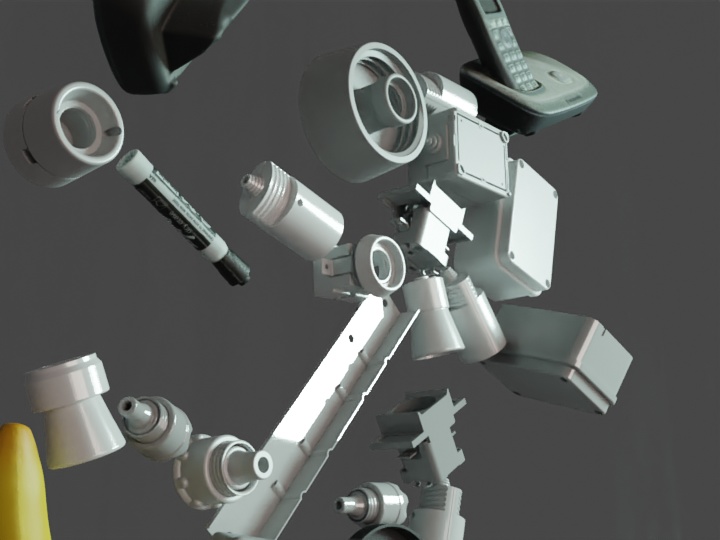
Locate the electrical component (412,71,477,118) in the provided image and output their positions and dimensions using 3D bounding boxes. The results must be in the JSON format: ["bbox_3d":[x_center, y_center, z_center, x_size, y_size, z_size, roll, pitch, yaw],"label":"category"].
[{"bbox_3d":[0.062,-0.150,0.939,0.081,0.043,0.043,16,67,-47],"label":"electrical component"}]

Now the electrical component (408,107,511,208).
[{"bbox_3d":[0.079,-0.096,0.930,0.096,0.061,0.061,16,67,-47],"label":"electrical component"}]

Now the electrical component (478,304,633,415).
[{"bbox_3d":[0.169,0.078,0.944,0.078,0.113,0.057,41,69,-35],"label":"electrical component"}]

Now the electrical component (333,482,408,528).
[{"bbox_3d":[0.005,0.172,0.787,0.061,0.035,0.035,14,69,-46],"label":"electrical component"}]

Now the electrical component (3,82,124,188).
[{"bbox_3d":[-0.173,-0.081,0.634,0.055,0.047,0.055,18,66,-47],"label":"electrical component"}]

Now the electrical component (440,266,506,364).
[{"bbox_3d":[0.089,0.034,0.919,0.043,0.043,0.081,-41,110,-48],"label":"electrical component"}]

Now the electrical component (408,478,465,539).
[{"bbox_3d":[0.059,0.201,0.836,0.043,0.043,0.081,35,54,-39],"label":"electrical component"}]

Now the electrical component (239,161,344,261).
[{"bbox_3d":[-0.054,-0.044,0.770,0.081,0.043,0.043,36,54,-39],"label":"electrical component"}]

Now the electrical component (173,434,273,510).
[{"bbox_3d":[-0.083,0.124,0.673,0.048,0.062,0.048,20,64,-47],"label":"electrical component"}]

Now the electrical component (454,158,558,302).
[{"bbox_3d":[0.136,-0.036,0.985,0.078,0.057,0.113,34,55,-40],"label":"electrical component"}]

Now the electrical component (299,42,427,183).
[{"bbox_3d":[0.010,-0.129,0.858,0.108,0.060,0.108,18,66,-47],"label":"electrical component"}]

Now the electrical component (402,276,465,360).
[{"bbox_3d":[0.057,0.038,0.884,0.044,0.044,0.065,-2,76,-50],"label":"electrical component"}]

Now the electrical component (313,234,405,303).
[{"bbox_3d":[0.000,0.000,0.813,0.066,0.055,0.048,12,70,-48],"label":"electrical component"}]

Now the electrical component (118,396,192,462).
[{"bbox_3d":[-0.125,0.091,0.640,0.061,0.035,0.035,60,35,-59],"label":"electrical component"}]

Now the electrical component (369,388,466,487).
[{"bbox_3d":[0.050,0.132,0.846,0.081,0.042,0.063,-29,103,-49],"label":"electrical component"}]

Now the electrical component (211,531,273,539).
[{"bbox_3d":[-0.044,0.223,0.657,0.109,0.056,0.108,15,78,-23],"label":"electrical component"}]

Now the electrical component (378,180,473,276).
[{"bbox_3d":[0.052,-0.033,0.897,0.081,0.042,0.063,38,57,-37],"label":"electrical component"}]

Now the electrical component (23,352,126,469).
[{"bbox_3d":[-0.161,0.079,0.605,0.045,0.045,0.055,-18,93,-51],"label":"electrical component"}]
